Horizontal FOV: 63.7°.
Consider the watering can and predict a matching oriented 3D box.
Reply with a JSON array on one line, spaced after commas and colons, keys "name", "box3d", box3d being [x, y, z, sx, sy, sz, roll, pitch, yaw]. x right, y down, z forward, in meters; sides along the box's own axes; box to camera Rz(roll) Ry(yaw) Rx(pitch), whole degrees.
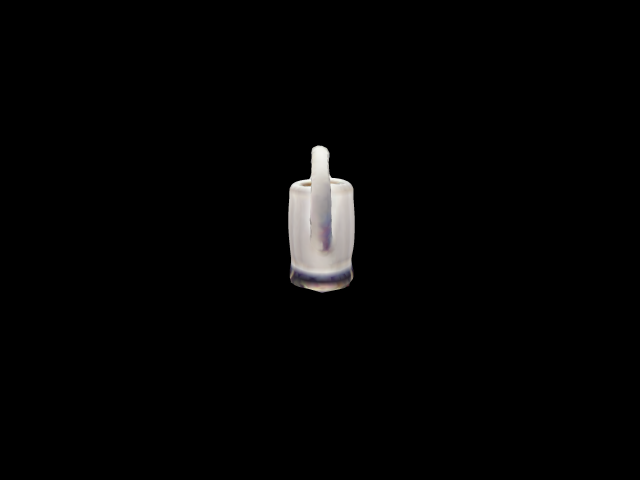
[{"name": "watering can", "box3d": [0.003, -0.043, 0.850, 0.104, 0.223, 0.350, 0, 9, 0]}]
